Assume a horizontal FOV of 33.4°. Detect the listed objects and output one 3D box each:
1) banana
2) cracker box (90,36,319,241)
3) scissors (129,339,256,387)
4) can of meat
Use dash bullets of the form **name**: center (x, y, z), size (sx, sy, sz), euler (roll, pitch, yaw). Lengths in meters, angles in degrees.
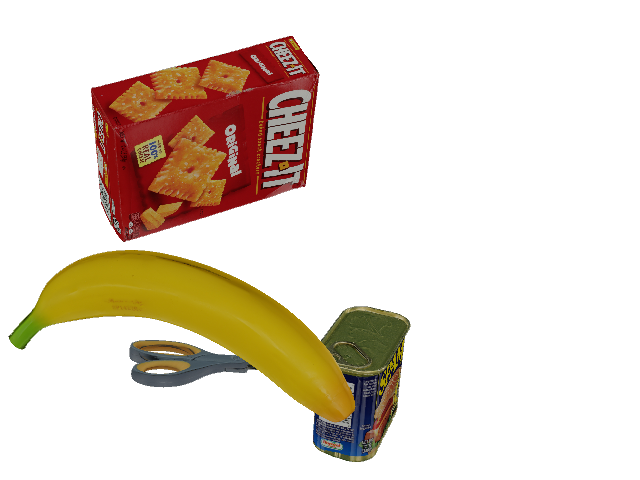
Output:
- **banana**: center (-0.071, 0.045, 0.593), size (0.198, 0.070, 0.037), euler (13, 14, 6)
- **cracker box**: center (-0.114, -0.099, 1.067), size (0.213, 0.072, 0.164), euler (-18, -36, -21)
- **scissors**: center (-0.091, 0.123, 1.012), size (0.202, 0.016, 0.096), euler (7, 17, 10)
- **can of meat**: center (0.031, 0.113, 0.842), size (0.057, 0.084, 0.102), euler (11, 25, 16)
